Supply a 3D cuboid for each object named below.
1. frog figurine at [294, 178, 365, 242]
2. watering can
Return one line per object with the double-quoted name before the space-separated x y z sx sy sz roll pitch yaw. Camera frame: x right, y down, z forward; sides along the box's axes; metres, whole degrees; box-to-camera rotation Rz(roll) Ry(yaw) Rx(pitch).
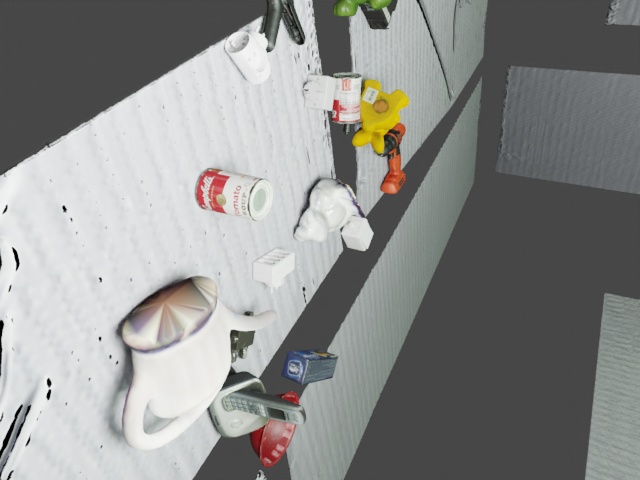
"frog figurine" 0.003 -0.058 1.144 0.160 0.124 0.135 -35 156 -5
"watering can" -0.179 0.151 0.797 0.354 0.104 0.219 -47 141 -48
